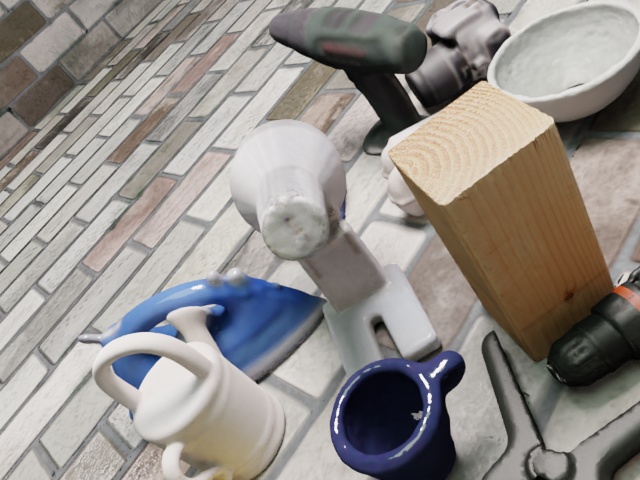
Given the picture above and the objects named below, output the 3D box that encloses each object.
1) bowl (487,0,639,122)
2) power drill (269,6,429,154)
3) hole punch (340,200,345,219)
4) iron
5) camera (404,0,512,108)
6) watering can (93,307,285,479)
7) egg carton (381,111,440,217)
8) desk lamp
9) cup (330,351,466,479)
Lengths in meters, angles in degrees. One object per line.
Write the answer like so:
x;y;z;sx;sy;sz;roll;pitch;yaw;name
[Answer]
0.278;-0.185;0.636;0.167;0.075;0.167;-23;40;21;bowl
0.054;-0.207;0.737;0.228;0.209;0.076;16;63;48;power drill
-0.024;-0.066;0.757;0.101;0.091;0.108;-21;41;23;hole punch
-0.132;0.094;0.641;0.258;0.142;0.118;-31;38;12;iron
0.175;-0.255;0.773;0.137;0.101;0.143;-34;37;7;camera
-0.129;0.143;0.544;0.101;0.195;0.172;-39;37;1;watering can
0.143;-0.095;0.662;0.150;0.070;0.107;-27;39;16;egg carton
0.005;0.002;0.559;0.118;0.214;0.203;-34;37;8;desk lamp
0.077;0.144;0.450;0.118;0.095;0.091;-41;37;-2;cup
